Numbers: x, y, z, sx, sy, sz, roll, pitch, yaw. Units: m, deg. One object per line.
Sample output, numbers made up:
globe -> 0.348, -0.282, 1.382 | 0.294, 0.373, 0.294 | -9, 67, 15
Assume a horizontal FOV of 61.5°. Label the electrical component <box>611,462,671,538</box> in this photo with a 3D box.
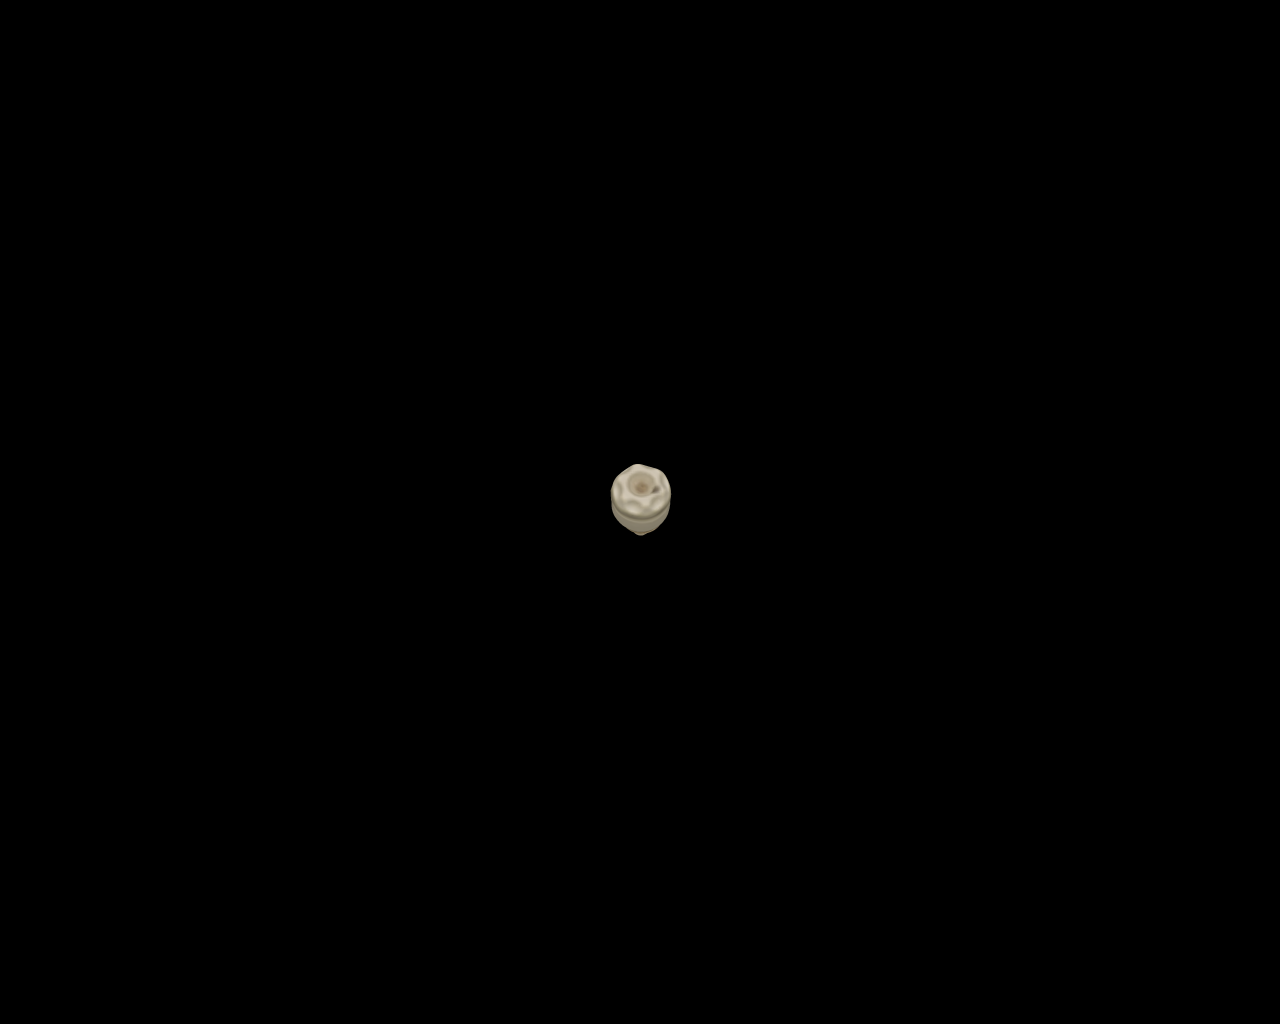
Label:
electrical component -> 0.001, -0.003, 0.650 | 0.035, 0.035, 0.061 | 0, -28, 0
